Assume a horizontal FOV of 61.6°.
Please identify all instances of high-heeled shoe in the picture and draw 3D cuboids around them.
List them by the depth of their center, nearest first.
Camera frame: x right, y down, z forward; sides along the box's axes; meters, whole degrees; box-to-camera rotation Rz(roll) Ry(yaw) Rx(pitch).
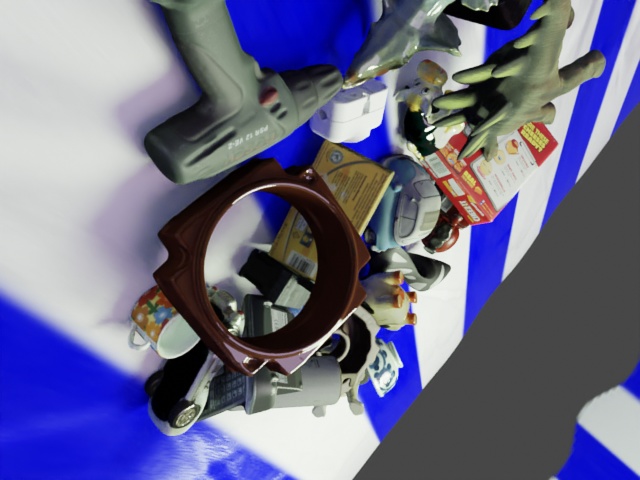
[{"bbox_3d":[0.187,0.032,1.033,0.249,0.086,0.145,-8,146,-33],"label":"high-heeled shoe"}]

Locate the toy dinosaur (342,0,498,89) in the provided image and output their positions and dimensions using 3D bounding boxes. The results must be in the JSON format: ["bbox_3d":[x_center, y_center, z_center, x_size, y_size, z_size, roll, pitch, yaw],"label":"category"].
[{"bbox_3d":[0.124,-0.345,0.537,0.192,0.131,0.404,-87,-172,-73],"label":"toy dinosaur"}]

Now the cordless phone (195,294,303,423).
[{"bbox_3d":[-0.121,0.168,0.724,0.184,0.147,0.088,-28,143,28],"label":"cordless phone"}]

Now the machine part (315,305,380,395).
[{"bbox_3d":[0.015,0.173,0.905,0.179,0.056,0.179,-7,107,-24],"label":"machine part"}]

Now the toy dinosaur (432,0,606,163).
[{"bbox_3d":[0.247,-0.197,0.675,0.198,0.105,0.471,-34,162,-5],"label":"toy dinosaur"}]

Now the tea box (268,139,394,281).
[{"bbox_3d":[0.015,-0.035,0.700,0.169,0.098,0.068,-61,175,12],"label":"tea box"}]

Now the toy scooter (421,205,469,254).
[{"bbox_3d":[0.254,-0.034,1.057,0.183,0.075,0.135,-60,175,32],"label":"toy scooter"}]

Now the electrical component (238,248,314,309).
[{"bbox_3d":[-0.041,0.062,0.712,0.047,0.119,0.074,-58,154,4],"label":"electrical component"}]

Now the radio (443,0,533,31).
[{"bbox_3d":[0.228,-0.379,0.640,0.073,0.131,0.229,7,114,-57],"label":"radio"}]

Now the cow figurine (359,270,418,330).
[{"bbox_3d":[0.117,0.124,1.006,0.194,0.127,0.085,48,45,-56],"label":"cow figurine"}]

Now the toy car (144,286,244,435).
[{"bbox_3d":[-0.158,0.153,0.676,0.056,0.074,0.201,13,109,-56],"label":"toy car"}]

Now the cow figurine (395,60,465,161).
[{"bbox_3d":[0.155,-0.190,0.801,0.098,0.068,0.167,-47,150,-2],"label":"cow figurine"}]

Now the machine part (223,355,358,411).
[{"bbox_3d":[-0.057,0.213,0.809,0.243,0.079,0.079,3,124,-18],"label":"machine part"}]

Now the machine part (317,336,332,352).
[{"bbox_3d":[-0.009,0.106,0.826,0.084,0.039,0.138,-14,105,-27],"label":"machine part"}]

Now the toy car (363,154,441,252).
[{"bbox_3d":[0.136,-0.050,0.855,0.109,0.103,0.161,-9,114,-44],"label":"toy car"}]

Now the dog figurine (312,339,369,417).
[{"bbox_3d":[0.039,0.238,1.072,0.190,0.121,0.172,-56,146,-70],"label":"dog figurine"}]

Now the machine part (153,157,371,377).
[{"bbox_3d":[-0.056,0.028,0.581,0.201,0.087,0.201,-42,109,-23],"label":"machine part"}]

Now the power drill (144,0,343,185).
[{"bbox_3d":[-0.068,-0.167,0.484,0.232,0.086,0.207,-40,155,-22],"label":"power drill"}]
